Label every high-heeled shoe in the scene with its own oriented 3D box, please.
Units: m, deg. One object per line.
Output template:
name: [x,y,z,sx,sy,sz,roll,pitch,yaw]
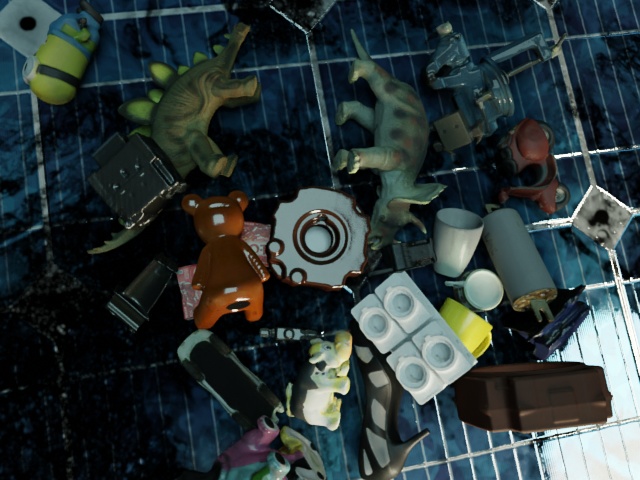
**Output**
high-heeled shoe: [0.077,0.268,0.899,0.145,0.086,0.249,-38,67,18]

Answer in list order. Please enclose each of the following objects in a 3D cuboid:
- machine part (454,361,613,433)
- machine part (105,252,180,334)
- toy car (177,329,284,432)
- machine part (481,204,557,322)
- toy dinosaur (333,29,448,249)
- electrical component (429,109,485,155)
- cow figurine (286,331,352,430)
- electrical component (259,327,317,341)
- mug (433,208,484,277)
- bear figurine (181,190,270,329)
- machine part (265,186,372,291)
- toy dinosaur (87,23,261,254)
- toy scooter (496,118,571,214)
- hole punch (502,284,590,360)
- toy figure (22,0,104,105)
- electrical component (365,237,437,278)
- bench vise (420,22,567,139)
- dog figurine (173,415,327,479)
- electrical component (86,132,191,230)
machine part: [0.329,0.242,0.851,0.201,0.201,0.087,-4,78,-7]
machine part: [-0.286,0.080,0.875,0.084,0.039,0.139,44,97,6]
toy car: [-0.144,0.230,0.870,0.202,0.056,0.073,45,73,1]
machine part: [0.335,0.032,0.921,0.079,0.079,0.243,-7,56,-8]
toy dinosaur: [0.130,-0.192,0.952,0.192,0.131,0.404,10,74,-18]
electrical component: [0.245,-0.194,0.973,0.078,0.102,0.045,58,40,-7]
cow figurine: [-0.001,0.215,0.857,0.098,0.068,0.167,10,108,1]
electrical component: [-0.053,0.155,0.889,0.094,0.063,0.021,5,80,-5]
mug: [0.234,0.003,0.940,0.081,0.109,0.107,14,117,12]
bear figurine: [-0.157,0.026,0.859,0.120,0.132,0.196,-9,63,-22]
machine part: [-0.002,-0.003,0.864,0.179,0.056,0.179,2,81,-10]
toy dinosaur: [-0.237,-0.171,0.909,0.199,0.105,0.471,22,82,5]
toy scooter: [0.375,-0.129,0.988,0.135,0.075,0.183,-16,87,-12]
hole punch: [0.400,0.148,0.926,0.142,0.116,0.092,-38,95,-11]
toy figure: [-0.431,-0.317,0.918,0.089,0.082,0.180,29,76,1]
electrical component: [0.134,0.033,0.931,0.119,0.075,0.047,-10,81,-5]
bench vise: [0.314,-0.315,0.979,0.241,0.129,0.223,-25,92,7]
dog figurine: [-0.120,0.380,0.820,0.219,0.109,0.191,-40,128,8]
electrical component: [-0.290,-0.099,0.839,0.115,0.058,0.134,-42,84,5]
